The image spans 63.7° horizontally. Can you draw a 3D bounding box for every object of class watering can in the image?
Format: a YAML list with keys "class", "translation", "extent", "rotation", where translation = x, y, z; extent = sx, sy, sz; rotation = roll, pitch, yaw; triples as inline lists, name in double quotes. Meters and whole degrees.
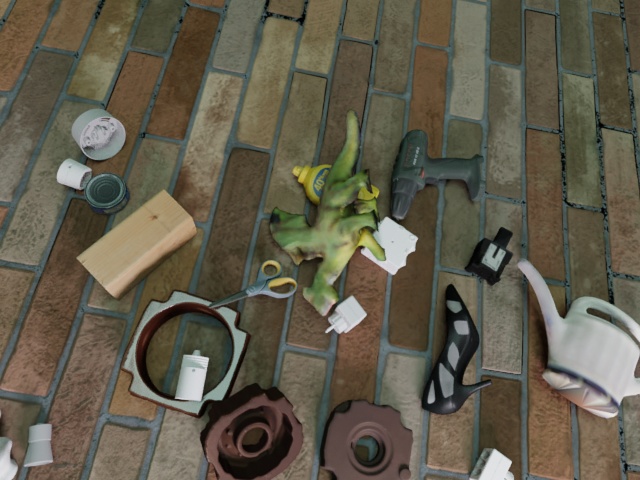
- class: "watering can"
  translation: [0.516, 0.205, 1.040]
  extent: [0.348, 0.228, 0.102]
  rotation: [33, -21, 6]

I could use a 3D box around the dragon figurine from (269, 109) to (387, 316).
- class: "dragon figurine"
  translation: [0.003, -0.053, 1.059]
  extent: [0.242, 0.416, 0.121]
  rotation: [-14, -18, 13]

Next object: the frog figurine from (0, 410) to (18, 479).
- class: "frog figurine"
  translation: [-0.583, 0.346, 0.866]
  extent: [0.121, 0.140, 0.157]
  rotation: [-16, -45, 45]
